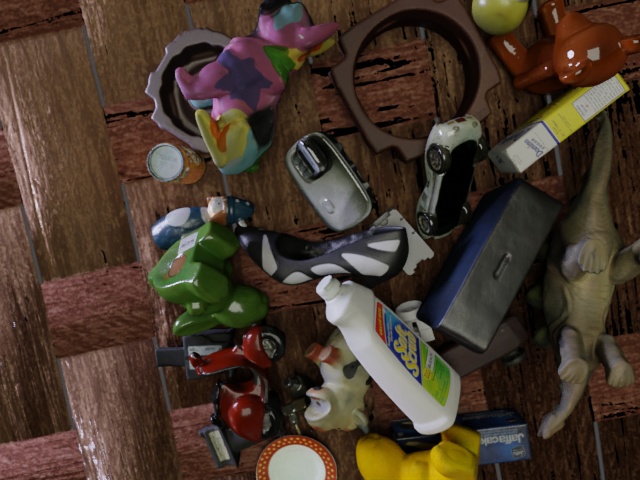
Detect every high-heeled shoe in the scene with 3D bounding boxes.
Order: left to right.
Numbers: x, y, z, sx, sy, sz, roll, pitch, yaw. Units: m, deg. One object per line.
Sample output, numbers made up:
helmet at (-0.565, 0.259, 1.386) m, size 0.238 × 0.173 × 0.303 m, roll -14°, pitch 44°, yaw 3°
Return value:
high-heeled shoe at (-0.002, -0.002, 0.766) m, size 0.249 × 0.086 × 0.145 m, roll 28°, pitch 113°, yaw 8°

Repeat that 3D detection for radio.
radio at (0.227, 0.035, 0.742) m, size 0.073 × 0.131 × 0.229 m, roll 32°, pitch 83°, yaw -2°

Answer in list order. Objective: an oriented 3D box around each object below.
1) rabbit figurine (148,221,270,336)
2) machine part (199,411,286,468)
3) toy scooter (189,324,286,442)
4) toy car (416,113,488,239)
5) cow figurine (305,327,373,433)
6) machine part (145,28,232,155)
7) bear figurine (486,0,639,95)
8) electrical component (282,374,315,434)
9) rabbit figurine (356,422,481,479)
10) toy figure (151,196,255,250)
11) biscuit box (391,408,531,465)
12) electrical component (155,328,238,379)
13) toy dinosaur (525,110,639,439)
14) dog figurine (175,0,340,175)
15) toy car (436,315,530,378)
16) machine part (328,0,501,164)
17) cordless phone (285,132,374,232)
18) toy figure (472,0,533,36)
rabbit figurine at (-0.156, 0.085, 0.786) m, size 0.159 × 0.121 × 0.170 m, roll -30°, pitch 129°, yaw 23°
machine part at (-0.119, 0.309, 0.858) m, size 0.139 × 0.039 × 0.084 m, roll -26°, pitch 87°, yaw 7°
toy scooter at (-0.122, 0.210, 0.783) m, size 0.135 × 0.075 × 0.183 m, roll 2°, pitch 102°, yaw -12°
toy car at (0.177, -0.079, 0.743) m, size 0.073 × 0.056 × 0.201 m, roll -19°, pitch 139°, yaw -16°
cow figurine at (0.045, 0.190, 0.786) m, size 0.127 × 0.085 × 0.195 m, roll 45°, pitch 65°, yaw -15°
machine part at (-0.160, -0.213, 0.787) m, size 0.179 × 0.056 × 0.179 m, roll 0°, pitch 95°, yaw 2°
bear figurine at (0.310, -0.251, 0.692) m, size 0.120 × 0.196 × 0.132 m, roll -28°, pitch 94°, yaw 8°
electrical component at (-0.025, 0.250, 0.820) m, size 0.045 × 0.102 × 0.078 m, roll -37°, pitch 68°, yaw 6°
rabbit figurine at (0.135, 0.331, 0.766) m, size 0.173 × 0.122 × 0.162 m, roll 9°, pitch 108°, yaw 15°
toy figure at (-0.174, -0.029, 0.805) m, size 0.154 × 0.057 × 0.064 m, roll -21°, pitch 75°, yaw 7°
biscuit box at (0.216, 0.309, 0.830) m, size 0.203 × 0.059 × 0.062 m, roll -8°, pitch 97°, yaw 3°
electrical component at (-0.190, 0.177, 0.838) m, size 0.119 × 0.048 × 0.074 m, roll -6°, pitch 97°, yaw 4°
toy dinosaur at (0.353, 0.032, 0.721) m, size 0.105 × 0.198 × 0.471 m, roll 15°, pitch 90°, yaw -1°
dog figurine at (-0.067, -0.206, 0.705) m, size 0.219 × 0.108 × 0.191 m, roll -25°, pitch 93°, yaw 1°
toy car at (0.217, 0.177, 0.818) m, size 0.202 × 0.053 × 0.089 m, roll -33°, pitch 89°, yaw 10°
machine part at (0.130, -0.226, 0.758) m, size 0.201 × 0.087 × 0.201 m, roll -30°, pitch 95°, yaw 4°
cordless phone at (0.017, -0.082, 0.730) m, size 0.089 × 0.184 × 0.146 m, roll -35°, pitch 94°, yaw 1°
toy figure at (0.262, -0.349, 0.715) m, size 0.082 × 0.089 × 0.180 m, roll 10°, pitch 55°, yaw 30°
